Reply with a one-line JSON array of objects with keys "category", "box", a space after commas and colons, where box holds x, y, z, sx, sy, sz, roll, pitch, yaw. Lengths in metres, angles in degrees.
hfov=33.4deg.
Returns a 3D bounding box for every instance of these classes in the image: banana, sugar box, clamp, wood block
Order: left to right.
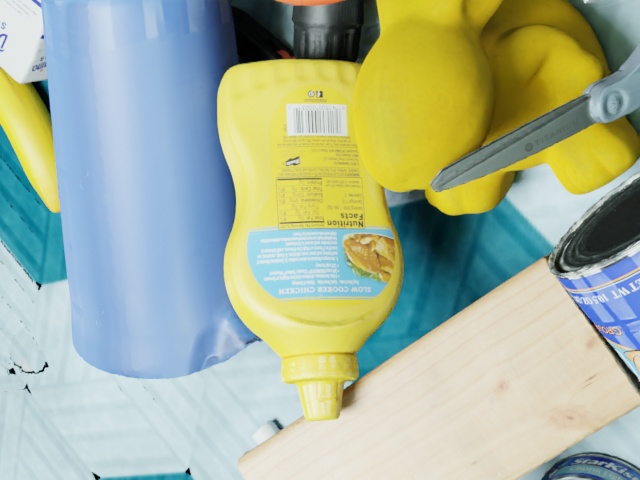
[{"category": "banana", "box": [-0.247, -0.110, 0.822, 0.198, 0.037, 0.070, 47, 140, 15]}, {"category": "sugar box", "box": [-0.199, -0.209, 0.758, 0.093, 0.048, 0.176, 42, 124, 15]}, {"category": "clamp", "box": [-0.096, -0.130, 0.714, 0.172, 0.039, 0.120, -2, 114, 27]}, {"category": "wood block", "box": [0.069, 0.101, 0.603, 0.206, 0.090, 0.090, -36, 82, 15]}]

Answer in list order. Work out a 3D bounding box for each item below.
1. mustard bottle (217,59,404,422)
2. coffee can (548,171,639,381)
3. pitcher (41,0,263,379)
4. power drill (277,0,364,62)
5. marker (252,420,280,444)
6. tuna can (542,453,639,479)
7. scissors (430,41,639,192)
[{"category": "mustard bottle", "box": [-0.004, 0.001, 0.577, 0.058, 0.096, 0.191, 138, 130, -71]}, {"category": "coffee can", "box": [0.194, 0.037, 0.517, 0.103, 0.102, 0.140, -35, 98, 34]}, {"category": "pitcher", "box": [-0.110, -0.049, 0.668, 0.149, 0.145, 0.243, -2, 115, 1]}, {"category": "power drill", "box": [0.001, -0.166, 0.556, 0.057, 0.187, 0.184, 3, 106, 3]}, {"category": "marker", "box": [-0.002, 0.178, 0.749, 0.121, 0.020, 0.020, 47, 122, 14]}, {"category": "tuna can", "box": [0.163, 0.173, 0.633, 0.086, 0.033, 0.086, 9, 108, 30]}, {"category": "scissors", "box": [0.139, -0.085, 0.495, 0.016, 0.201, 0.096, -142, 44, -59]}]
